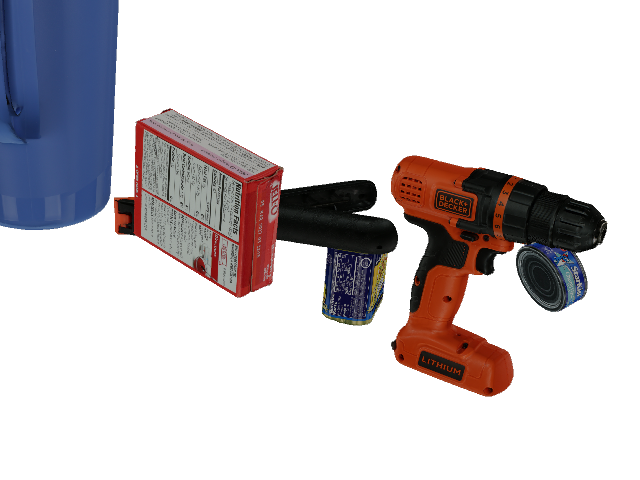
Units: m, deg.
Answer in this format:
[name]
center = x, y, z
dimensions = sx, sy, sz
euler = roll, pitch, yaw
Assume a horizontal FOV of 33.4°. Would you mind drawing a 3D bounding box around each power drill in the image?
[power drill]
center = 0.137, 0.032, 0.896
dimensions = 0.185, 0.188, 0.057
euler = 19, 24, 30

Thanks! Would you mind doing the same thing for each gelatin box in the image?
[gelatin box]
center = -0.062, -0.021, 0.579
dimensions = 0.089, 0.073, 0.030
euler = 28, 38, 31

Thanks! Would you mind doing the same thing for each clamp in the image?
[clamp]
center = -0.045, -0.017, 0.784
dimensions = 0.210, 0.036, 0.164
euler = -2, 13, -9

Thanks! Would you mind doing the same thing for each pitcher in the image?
[pitcher]
center = -0.210, -0.130, 0.766
dimensions = 0.148, 0.243, 0.145
euler = -21, 36, -41

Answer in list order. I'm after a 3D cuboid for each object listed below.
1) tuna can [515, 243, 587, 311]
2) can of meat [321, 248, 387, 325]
[tuna can]
center = 0.262, 0.038, 1.216
dimensions = 0.033, 0.086, 0.086
euler = -27, 10, -20
[can of meat]
center = 0.037, 0.030, 1.086
dimensions = 0.057, 0.084, 0.102
euler = 9, 18, 12
